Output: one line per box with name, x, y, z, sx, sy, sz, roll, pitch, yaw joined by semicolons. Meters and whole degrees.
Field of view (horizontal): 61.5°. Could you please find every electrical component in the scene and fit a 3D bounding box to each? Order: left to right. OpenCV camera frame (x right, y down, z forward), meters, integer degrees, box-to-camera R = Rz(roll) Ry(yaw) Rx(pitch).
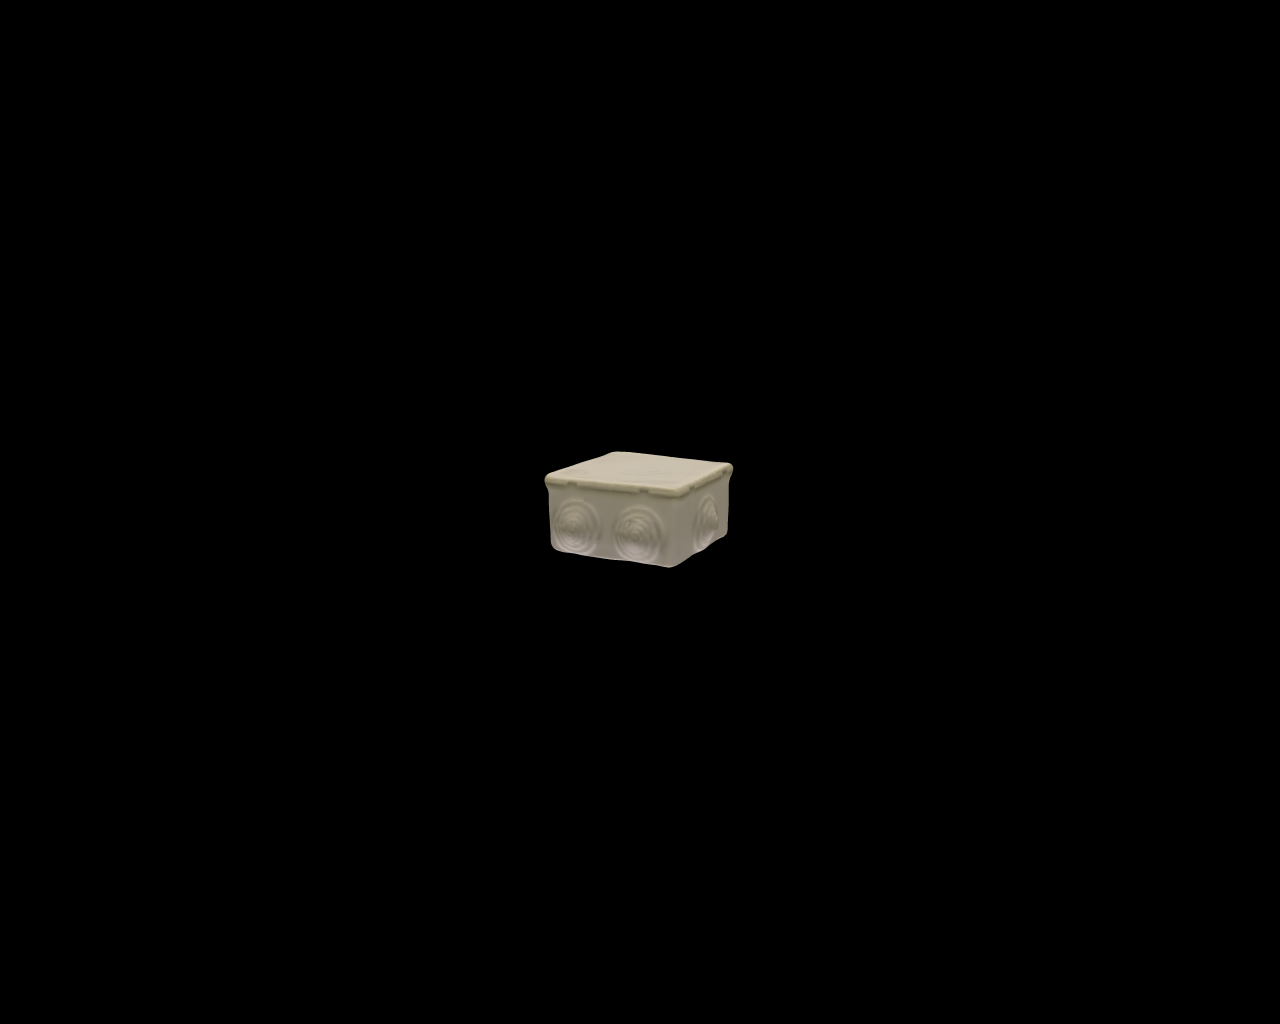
electrical component;0.001;-0.003;0.650;0.100;0.048;0.100;7;16;26
